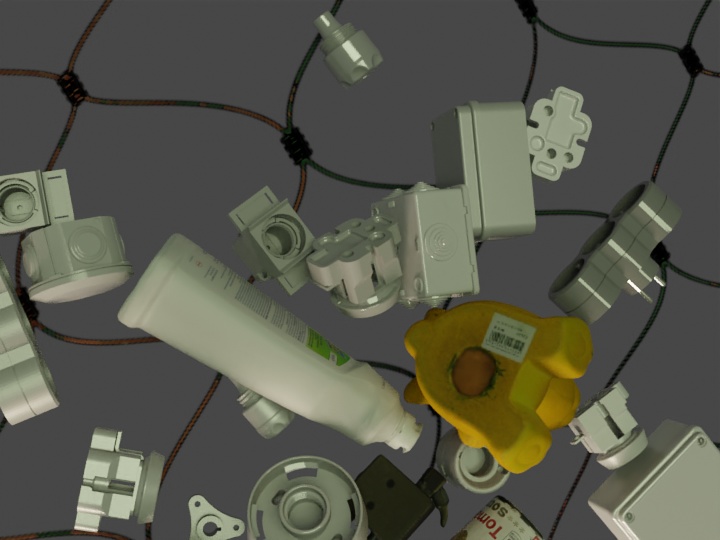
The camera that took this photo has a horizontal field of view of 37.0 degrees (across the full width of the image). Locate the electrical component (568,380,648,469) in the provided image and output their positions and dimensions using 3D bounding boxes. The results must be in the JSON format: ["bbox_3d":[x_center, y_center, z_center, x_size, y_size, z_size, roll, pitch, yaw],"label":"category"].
[{"bbox_3d":[0.214,0.137,0.925,0.066,0.048,0.055,-35,87,-11],"label":"electrical component"}]

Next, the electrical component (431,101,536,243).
[{"bbox_3d":[0.101,-0.080,0.895,0.057,0.078,0.113,-5,88,-15],"label":"electrical component"}]

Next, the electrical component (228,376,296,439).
[{"bbox_3d":[-0.083,0.105,0.871,0.035,0.035,0.061,-42,93,-10],"label":"electrical component"}]

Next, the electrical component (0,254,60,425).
[{"bbox_3d":[-0.290,0.054,0.821,0.074,0.052,0.138,-22,92,-12],"label":"electrical component"}]

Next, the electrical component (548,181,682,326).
[{"bbox_3d":[0.233,-0.003,0.931,0.074,0.052,0.138,42,80,-7],"label":"electrical component"}]

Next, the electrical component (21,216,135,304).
[{"bbox_3d":[-0.218,-0.007,0.826,0.080,0.080,0.051,-15,85,-12],"label":"electrical component"}]

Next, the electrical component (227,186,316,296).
[{"bbox_3d":[-0.070,-0.021,0.864,0.042,0.064,0.081,-39,95,-25],"label":"electrical component"}]

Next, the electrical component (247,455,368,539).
[{"bbox_3d":[-0.043,0.199,0.853,0.099,0.064,0.099,0,61,1],"label":"electrical component"}]

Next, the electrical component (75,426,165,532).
[{"bbox_3d":[-0.185,0.165,0.836,0.057,0.058,0.078,11,85,-8],"label":"electrical component"}]

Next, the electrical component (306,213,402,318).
[{"bbox_3d":[0.000,0.000,0.841,0.078,0.058,0.057,-33,126,-26],"label":"electrical component"}]

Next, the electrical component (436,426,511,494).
[{"bbox_3d":[0.096,0.158,0.898,0.055,0.047,0.055,1,87,-12],"label":"electrical component"}]

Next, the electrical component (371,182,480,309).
[{"bbox_3d":[0.050,-0.019,0.872,0.048,0.100,0.099,-6,89,-25],"label":"electrical component"}]

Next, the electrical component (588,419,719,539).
[{"bbox_3d":[0.273,0.204,0.923,0.109,0.056,0.108,-43,103,-10],"label":"electrical component"}]

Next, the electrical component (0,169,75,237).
[{"bbox_3d":[-0.263,-0.049,0.826,0.081,0.064,0.042,-10,88,-12],"label":"electrical component"}]

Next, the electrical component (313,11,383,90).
[{"bbox_3d":[-0.014,-0.185,0.894,0.043,0.043,0.062,-39,94,-11],"label":"electrical component"}]

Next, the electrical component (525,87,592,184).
[{"bbox_3d":[0.158,-0.112,0.919,0.058,0.057,0.078,19,83,-10],"label":"electrical component"}]
